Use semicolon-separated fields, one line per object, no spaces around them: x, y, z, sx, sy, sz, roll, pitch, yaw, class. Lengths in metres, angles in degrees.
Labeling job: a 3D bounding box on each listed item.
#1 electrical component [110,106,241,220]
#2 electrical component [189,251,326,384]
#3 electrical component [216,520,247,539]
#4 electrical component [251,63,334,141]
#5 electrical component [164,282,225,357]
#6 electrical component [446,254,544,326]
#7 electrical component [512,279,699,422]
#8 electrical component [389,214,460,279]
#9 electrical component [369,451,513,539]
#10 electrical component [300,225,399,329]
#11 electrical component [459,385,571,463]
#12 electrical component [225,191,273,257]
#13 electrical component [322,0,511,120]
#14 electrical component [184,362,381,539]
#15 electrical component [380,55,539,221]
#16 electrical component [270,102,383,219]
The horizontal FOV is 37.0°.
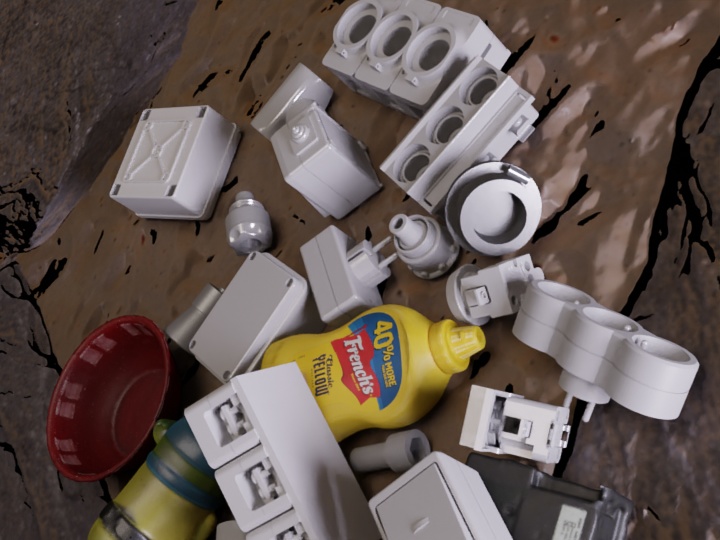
-0.191;-0.110;1.115;0.109;0.056;0.108;4;69;40;electrical component
-0.086;0.049;0.940;0.078;0.057;0.113;33;89;44;electrical component
-0.078;0.235;0.837;0.079;0.044;0.077;-19;56;30;electrical component
-0.057;-0.150;1.038;0.077;0.043;0.079;-50;46;5;electrical component
-0.146;0.045;1.003;0.065;0.044;0.044;-52;45;-4;electrical component
0.099;0.015;0.812;0.055;0.066;0.048;-16;92;41;electrical component
0.159;0.067;0.738;0.138;0.052;0.073;34;114;44;electrical component
0.047;-0.024;0.870;0.048;0.062;0.048;-19;55;30;electrical component
0.050;0.162;0.684;0.062;0.061;0.096;-40;47;14;electrical component
0.000;0.000;0.905;0.076;0.047;0.083;-35;49;19;electrical component
0.108;0.107;0.737;0.064;0.081;0.042;12;86;24;electrical component
-0.107;-0.047;1.020;0.043;0.043;0.062;-30;49;23;electrical component
0.045;-0.193;0.967;0.150;0.062;0.089;32;88;44;electrical component
-0.058;0.152;0.795;0.062;0.089;0.150;-33;79;23;electrical component
0.084;-0.105;0.885;0.121;0.063;0.078;-49;46;6;electrical component
-0.037;-0.097;0.954;0.061;0.096;0.061;-36;49;18;electrical component
